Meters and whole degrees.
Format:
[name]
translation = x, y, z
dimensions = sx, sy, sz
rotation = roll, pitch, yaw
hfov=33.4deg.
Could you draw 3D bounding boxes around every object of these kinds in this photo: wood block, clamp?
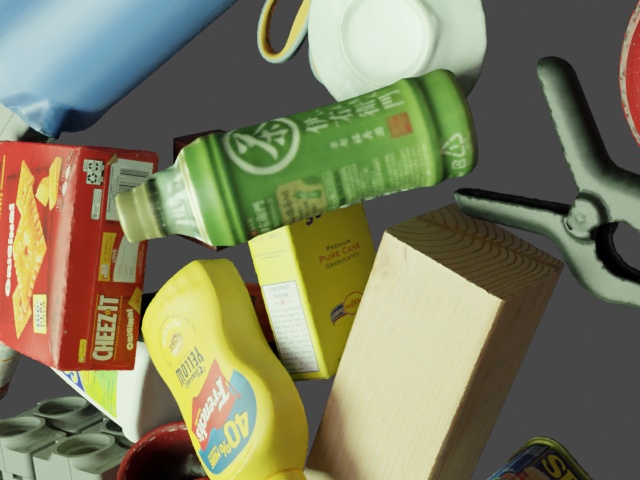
[wood block]
translation = 0.072, 0.091, 0.716
dimensions = 0.091, 0.090, 0.206
rotation = 32, 121, 27
[clamp]
translation = 0.165, -0.027, 0.639
dimensions = 0.172, 0.039, 0.120
rotation = 37, 130, 27

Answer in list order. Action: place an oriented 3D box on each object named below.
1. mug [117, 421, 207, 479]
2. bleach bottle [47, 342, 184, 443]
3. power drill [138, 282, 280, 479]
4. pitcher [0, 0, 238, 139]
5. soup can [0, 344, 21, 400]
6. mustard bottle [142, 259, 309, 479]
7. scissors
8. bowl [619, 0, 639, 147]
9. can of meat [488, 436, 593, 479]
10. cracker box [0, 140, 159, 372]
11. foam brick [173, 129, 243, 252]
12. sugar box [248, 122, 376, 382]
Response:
[mug]
translation = -0.100, 0.208, 0.892
dimensions = 0.093, 0.117, 0.081
rotation = -116, 4, -50
[bleach bottle]
translation = -0.225, 0.083, 0.974
dimensions = 0.251, 0.067, 0.103
rotation = 25, 117, 34
[power drill]
translation = -0.081, 0.123, 0.814
dimensions = 0.185, 0.057, 0.187
rotation = -5, 75, 27
[pitcher]
translation = -0.144, -0.196, 0.789
dimensions = 0.243, 0.144, 0.149
rotation = -27, 99, 37
[soup can]
translation = -0.331, 0.107, 1.062
dimensions = 0.068, 0.068, 0.102
rotation = 44, 126, 20
[mustard bottle]
translation = -0.057, 0.113, 0.732
dimensions = 0.096, 0.058, 0.192
rotation = -50, 57, 34
[scissors]
translation = 0.020, -0.188, 0.721
dimensions = 0.096, 0.016, 0.202
rotation = 49, 128, 15
[bowl]
translation = 0.225, -0.084, 0.561
dimensions = 0.162, 0.055, 0.162
rotation = 13, 112, 35
[can of meat]
translation = 0.145, 0.190, 0.691
dimensions = 0.102, 0.083, 0.058
rotation = 49, 128, 17
[cracker box]
translation = -0.213, 0.005, 0.845
dimensions = 0.214, 0.071, 0.164
rotation = 9, 93, 53
[foam brick]
translation = -0.079, -0.040, 0.823
dimensions = 0.051, 0.052, 0.078
rotation = 20, 117, 33
[sugar box]
translation = -0.005, 0.001, 0.748
dimensions = 0.048, 0.093, 0.176
rotation = -8, 99, 38
